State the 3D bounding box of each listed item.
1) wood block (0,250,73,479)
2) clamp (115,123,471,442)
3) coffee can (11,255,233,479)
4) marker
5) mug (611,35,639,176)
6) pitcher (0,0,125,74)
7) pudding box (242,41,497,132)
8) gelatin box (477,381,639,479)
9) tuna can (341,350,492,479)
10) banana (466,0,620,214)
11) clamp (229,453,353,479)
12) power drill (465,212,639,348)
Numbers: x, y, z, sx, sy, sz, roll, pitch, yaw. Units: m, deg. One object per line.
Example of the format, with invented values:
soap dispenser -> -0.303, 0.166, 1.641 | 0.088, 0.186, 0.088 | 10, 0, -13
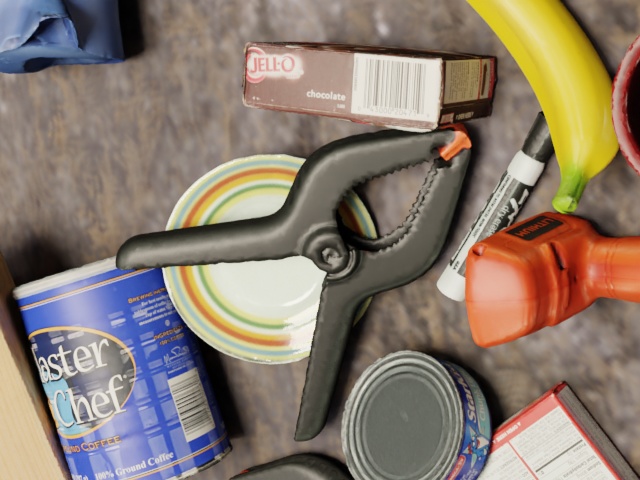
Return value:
wood block -> -0.219, 0.114, 0.689 | 0.090, 0.090, 0.206 | -18, 115, -5
clamp -> -0.004, 0.001, 0.611 | 0.164, 0.036, 0.210 | 39, 107, -11
coffee can -> -0.125, 0.082, 0.677 | 0.103, 0.102, 0.140 | -17, 92, 29
marker -> 0.101, -0.019, 0.589 | 0.020, 0.020, 0.121 | 35, 113, 17
mug -> 0.201, -0.062, 0.494 | 0.117, 0.081, 0.093 | 18, 107, 23
pitcher -> -0.195, -0.224, 0.650 | 0.149, 0.145, 0.243 | 1, 97, 15
pudding box -> 0.028, -0.086, 0.574 | 0.114, 0.089, 0.039 | 12, 106, 25
gelatin box -> 0.133, 0.137, 0.596 | 0.073, 0.030, 0.089 | -42, 78, 26
tuna can -> 0.055, 0.108, 0.609 | 0.086, 0.033, 0.086 | -17, 64, 39
banana -> 0.101, -0.108, 0.546 | 0.037, 0.069, 0.198 | -43, 70, 43
clamp -> 0.020, 0.173, 0.658 | 0.172, 0.039, 0.120 | 26, 98, 20
power drill -> 0.164, 0.024, 0.483 | 0.188, 0.184, 0.057 | 3, 101, 36
